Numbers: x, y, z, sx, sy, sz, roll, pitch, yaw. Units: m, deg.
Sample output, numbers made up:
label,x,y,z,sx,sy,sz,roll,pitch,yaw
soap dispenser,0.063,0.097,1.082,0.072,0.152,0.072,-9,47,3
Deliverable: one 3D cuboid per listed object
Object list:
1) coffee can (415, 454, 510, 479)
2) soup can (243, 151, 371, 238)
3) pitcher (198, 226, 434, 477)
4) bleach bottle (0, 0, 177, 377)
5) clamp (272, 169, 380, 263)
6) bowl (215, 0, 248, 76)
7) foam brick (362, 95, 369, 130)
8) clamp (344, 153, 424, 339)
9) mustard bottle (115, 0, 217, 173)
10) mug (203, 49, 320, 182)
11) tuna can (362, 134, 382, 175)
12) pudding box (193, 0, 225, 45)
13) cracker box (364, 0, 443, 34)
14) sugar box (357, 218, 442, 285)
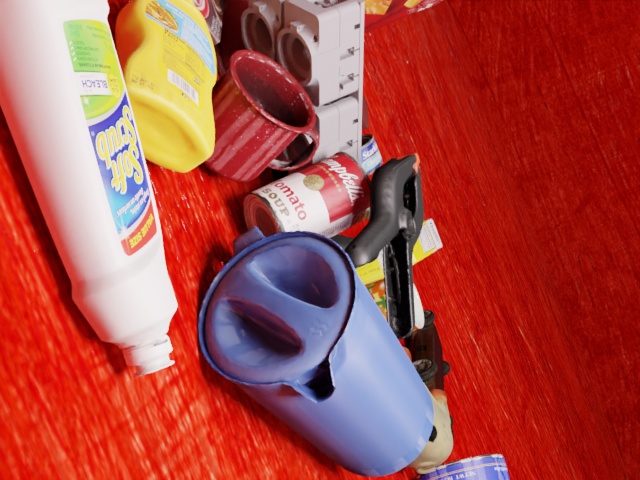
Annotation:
label,x,y,z,sx,sy,sz,roll,pitch,yaw
coffee can,0.170,0.317,1.167,0.102,0.103,0.140,33,40,-62
soup can,-0.010,-0.031,0.965,0.069,0.102,0.068,43,-33,37
pitcher,0.007,0.100,0.899,0.242,0.145,0.149,54,49,-50
bleach bottle,-0.144,-0.036,0.693,0.102,0.068,0.251,-24,96,-72
clamp,-0.007,0.001,1.057,0.164,0.036,0.210,44,27,-16
bowl,-0.041,-0.204,1.107,0.161,0.055,0.162,14,72,-52
foam brick,0.013,-0.152,1.260,0.051,0.078,0.053,52,25,-40
clamp,0.067,-0.001,0.947,0.171,0.039,0.120,-67,147,-41
mustard bottle,-0.126,-0.148,0.872,0.096,0.058,0.191,38,33,-33
mug,-0.055,-0.100,0.940,0.117,0.082,0.093,28,35,-29
tuna can,0.027,-0.089,1.217,0.086,0.086,0.034,-64,133,-66
pudding box,-0.128,-0.243,1.004,0.090,0.039,0.113,54,23,-39
cracker box,0.045,-0.343,1.288,0.213,0.164,0.072,53,20,-57
sugar box,0.081,0.014,1.253,0.048,0.093,0.176,68,17,-2
